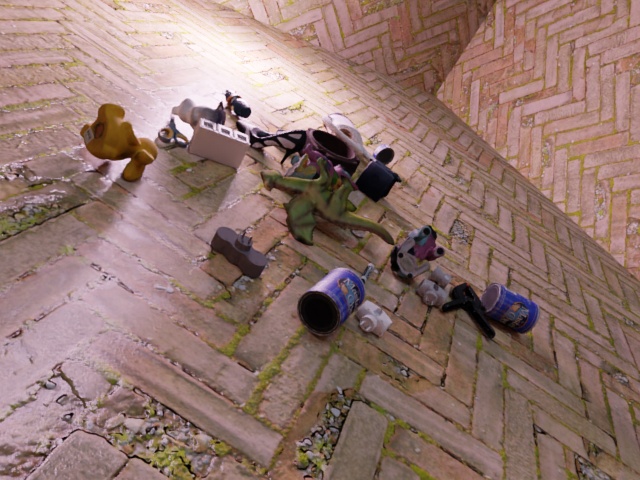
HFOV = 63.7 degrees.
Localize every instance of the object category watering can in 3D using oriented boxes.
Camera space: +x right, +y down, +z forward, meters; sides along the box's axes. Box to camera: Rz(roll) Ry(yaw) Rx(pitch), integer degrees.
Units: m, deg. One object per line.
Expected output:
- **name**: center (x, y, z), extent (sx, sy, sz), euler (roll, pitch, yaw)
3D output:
- **watering can**: center (0.128, -0.391, 2.051), extent (0.344, 0.103, 0.229), euler (36, 19, -28)

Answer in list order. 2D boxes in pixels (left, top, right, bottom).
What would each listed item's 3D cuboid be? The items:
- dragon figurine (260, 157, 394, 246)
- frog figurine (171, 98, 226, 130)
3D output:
- **dragon figurine**: center (0.004, -0.071, 1.419), extent (0.247, 0.411, 0.120), euler (-44, -6, -32)
- **frog figurine**: center (-0.366, -0.360, 1.532), extent (0.159, 0.122, 0.138), euler (2, 8, -3)
